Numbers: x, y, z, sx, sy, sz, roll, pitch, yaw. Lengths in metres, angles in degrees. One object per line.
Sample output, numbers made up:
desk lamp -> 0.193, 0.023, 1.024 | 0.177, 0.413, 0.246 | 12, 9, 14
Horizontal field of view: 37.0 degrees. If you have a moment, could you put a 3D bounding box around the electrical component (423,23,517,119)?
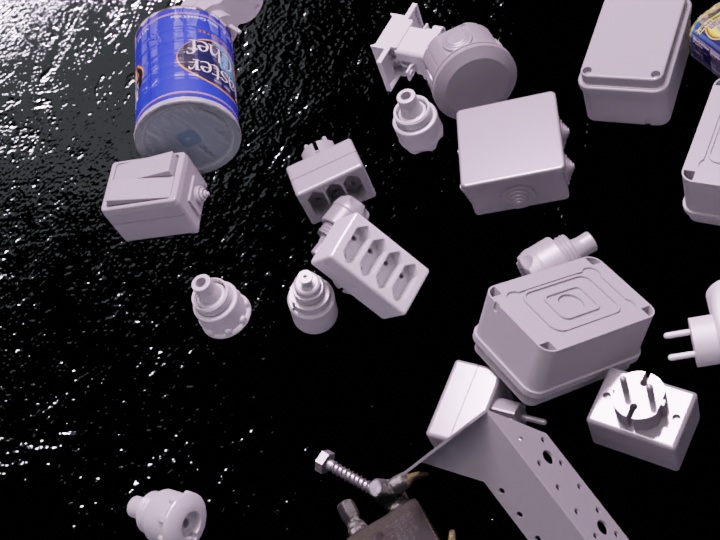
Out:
electrical component -> 0.100, -0.183, 0.991 | 0.080, 0.080, 0.051 | -25, 46, 3

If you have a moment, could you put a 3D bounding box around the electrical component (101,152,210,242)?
electrical component -> -0.193, -0.073, 1.037 | 0.096, 0.061, 0.061 | -7, 55, 17

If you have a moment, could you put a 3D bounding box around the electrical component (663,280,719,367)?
electrical component -> 0.264, 0.050, 0.786 | 0.079, 0.044, 0.077 | -11, 54, 14

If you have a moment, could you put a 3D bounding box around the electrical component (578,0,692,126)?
electrical component -> 0.246, -0.190, 0.953 | 0.078, 0.057, 0.113 | 9, 61, 26

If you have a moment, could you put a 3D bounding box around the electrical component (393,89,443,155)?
electrical component -> 0.050, -0.140, 0.989 | 0.043, 0.062, 0.043 | -10, 54, 15

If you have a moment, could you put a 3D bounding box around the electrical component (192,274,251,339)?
electrical component -> -0.127, 0.027, 0.941 | 0.048, 0.062, 0.048 | -10, 54, 14

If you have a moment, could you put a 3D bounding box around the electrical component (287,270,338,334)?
electrical component -> -0.041, 0.023, 0.905 | 0.040, 0.078, 0.040 | -2, 62, 4

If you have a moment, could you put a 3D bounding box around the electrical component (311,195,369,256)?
electrical component -> -0.021, -0.036, 0.962 | 0.035, 0.035, 0.061 | 28, 72, 34

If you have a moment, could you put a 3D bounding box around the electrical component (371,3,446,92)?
electrical component -> 0.052, -0.216, 1.056 | 0.064, 0.042, 0.081 | 17, 65, 26

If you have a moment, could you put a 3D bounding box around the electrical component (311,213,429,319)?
electrical component -> 0.000, 0.000, 0.910 | 0.047, 0.083, 0.076 | -60, 19, -22

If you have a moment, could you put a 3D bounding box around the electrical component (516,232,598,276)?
electrical component -> 0.161, -0.008, 0.867 | 0.062, 0.043, 0.043 | -31, 51, -3

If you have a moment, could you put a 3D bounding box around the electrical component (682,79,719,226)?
electrical component -> 0.310, -0.092, 0.860 | 0.078, 0.057, 0.113 | 13, 62, 28

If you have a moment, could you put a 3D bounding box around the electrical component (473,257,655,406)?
electrical component -> 0.150, 0.045, 0.798 | 0.113, 0.057, 0.078 | -16, 45, -29

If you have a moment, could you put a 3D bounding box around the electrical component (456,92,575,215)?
electrical component -> 0.134, -0.100, 0.938 | 0.100, 0.048, 0.099 | -10, 54, 14

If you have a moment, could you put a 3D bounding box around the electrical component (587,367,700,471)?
electrical component -> 0.198, 0.096, 0.758 | 0.066, 0.076, 0.047 | 16, 64, 30

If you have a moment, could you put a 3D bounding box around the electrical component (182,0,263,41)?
electrical component -> -0.157, -0.263, 1.161 | 0.138, 0.052, 0.074 | -44, 53, -12

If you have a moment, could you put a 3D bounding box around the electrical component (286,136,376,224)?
electrical component -> -0.032, -0.095, 0.999 | 0.066, 0.047, 0.076 | -25, 52, 3

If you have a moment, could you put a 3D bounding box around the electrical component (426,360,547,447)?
electrical component -> 0.100, 0.113, 0.803 | 0.077, 0.047, 0.065 | 11, 62, 27

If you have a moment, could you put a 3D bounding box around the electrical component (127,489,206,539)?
electrical component -> -0.156, 0.194, 0.848 | 0.062, 0.048, 0.048 | 8, 60, 33
